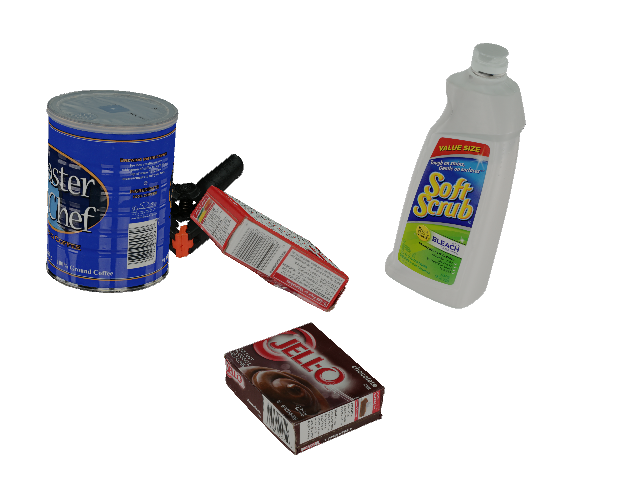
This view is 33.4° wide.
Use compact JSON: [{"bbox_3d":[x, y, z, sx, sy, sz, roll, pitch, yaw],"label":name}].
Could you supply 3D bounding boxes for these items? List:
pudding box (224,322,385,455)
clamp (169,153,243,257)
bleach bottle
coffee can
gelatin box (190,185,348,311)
[{"bbox_3d":[-0.015,0.121,0.891,0.089,0.039,0.114,-19,38,-29],"label":"pudding box"},{"bbox_3d":[-0.130,-0.044,1.108,0.120,0.039,0.171,-11,39,-7],"label":"clamp"},{"bbox_3d":[0.126,-0.062,0.977,0.103,0.251,0.068,27,40,27],"label":"bleach bottle"},{"bbox_3d":[-0.171,-0.042,0.871,0.103,0.140,0.103,5,22,-2],"label":"coffee can"},{"bbox_3d":[-0.033,0.005,0.689,0.089,0.030,0.073,31,4,-29],"label":"gelatin box"}]
